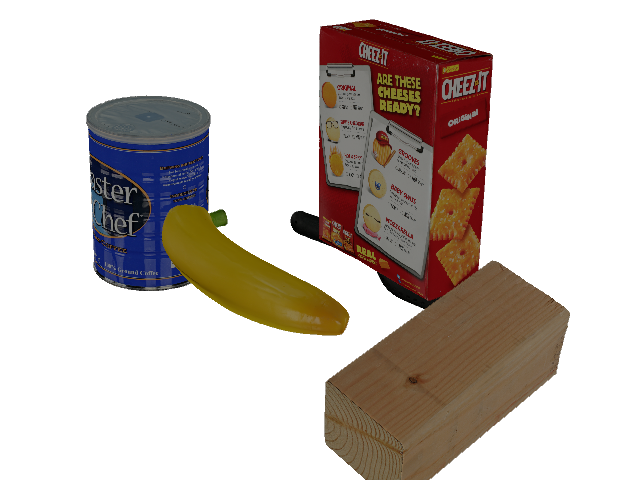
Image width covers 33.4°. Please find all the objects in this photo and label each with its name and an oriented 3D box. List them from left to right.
[{"bbox_3d":[-0.146,-0.042,0.917,0.103,0.140,0.103,3,26,-1],"label":"coffee can"},{"bbox_3d":[-0.056,0.012,0.679,0.069,0.037,0.198,-10,27,-25],"label":"banana"},{"bbox_3d":[0.077,0.014,1.181,0.164,0.036,0.210,-16,50,-33],"label":"clamp"},{"bbox_3d":[0.072,-0.077,0.959,0.072,0.214,0.164,-16,29,-33],"label":"cracker box"},{"bbox_3d":[0.108,0.117,0.914,0.205,0.090,0.091,-32,52,-29],"label":"wood block"}]
